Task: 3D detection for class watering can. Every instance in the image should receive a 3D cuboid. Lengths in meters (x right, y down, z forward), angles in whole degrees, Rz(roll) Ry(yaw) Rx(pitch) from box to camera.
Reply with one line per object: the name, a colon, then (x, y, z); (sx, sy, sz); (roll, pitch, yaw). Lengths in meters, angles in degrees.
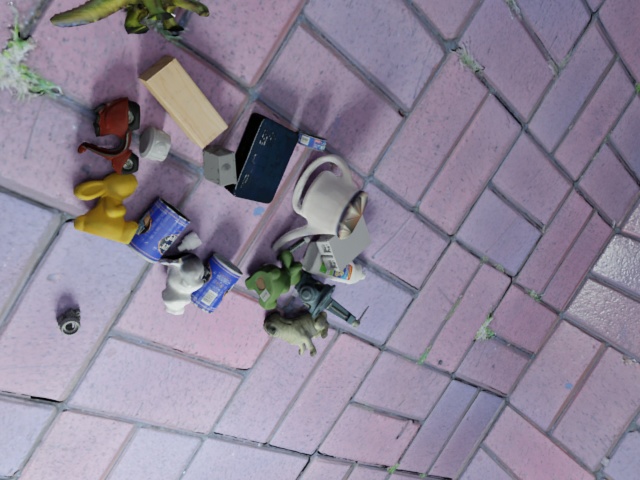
watering can: (0.005, -0.076, 1.511); (0.344, 0.226, 0.104); (-63, 157, 12)

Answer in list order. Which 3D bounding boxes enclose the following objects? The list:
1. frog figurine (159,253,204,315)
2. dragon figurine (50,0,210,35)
frog figurine: (-0.369, 0.118, 1.390); (0.124, 0.137, 0.158); (-21, 104, -55)
dragon figurine: (-0.383, -0.590, 1.127); (0.413, 0.122, 0.241); (-13, 99, -29)
